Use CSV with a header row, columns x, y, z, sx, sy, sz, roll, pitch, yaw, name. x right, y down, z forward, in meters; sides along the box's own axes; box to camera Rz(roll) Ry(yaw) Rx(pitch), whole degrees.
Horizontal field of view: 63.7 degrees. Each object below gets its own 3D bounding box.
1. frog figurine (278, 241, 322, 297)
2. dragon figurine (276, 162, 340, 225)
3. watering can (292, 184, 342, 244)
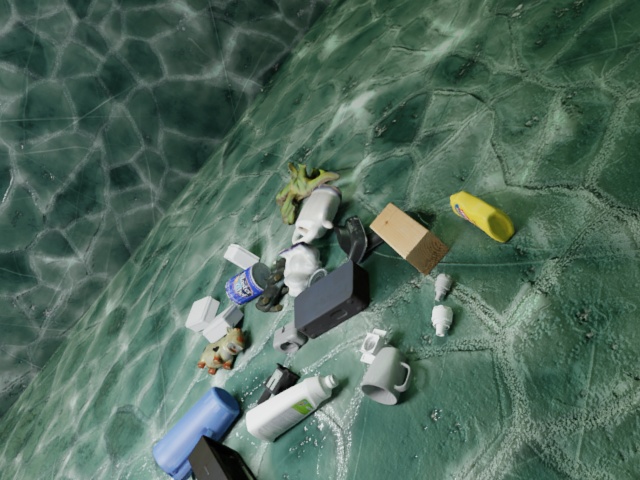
x,y,z,sx,sy,sz,roll,pitch,yaw,name
-0.053,0.094,1.610,0.136,0.122,0.161,-20,77,22,frog figurine
-0.067,-0.166,1.929,0.413,0.121,0.242,26,96,62,dragon figurine
0.005,-0.084,1.666,0.228,0.103,0.344,-63,16,-21,watering can
